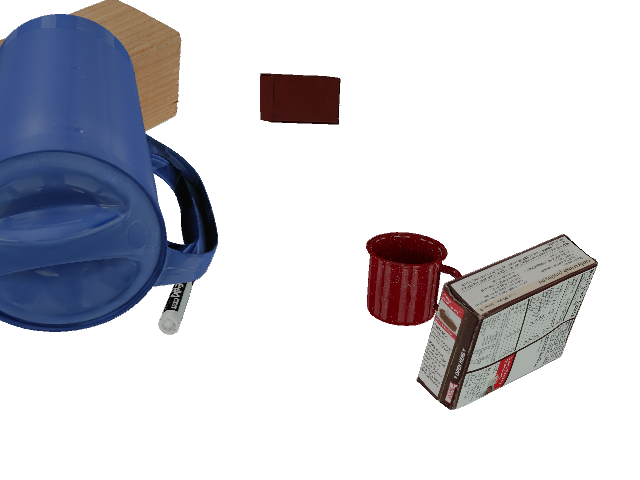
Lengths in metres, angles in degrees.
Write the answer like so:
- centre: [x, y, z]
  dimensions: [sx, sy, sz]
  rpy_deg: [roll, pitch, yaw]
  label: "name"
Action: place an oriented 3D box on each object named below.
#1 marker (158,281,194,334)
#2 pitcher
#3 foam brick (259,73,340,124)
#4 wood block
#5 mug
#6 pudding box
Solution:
- centre: [-0.134, 0.054, 1.015]
  dimensions: [0.020, 0.020, 0.121]
  rpy_deg: [0, 22, 2]
  label: "marker"
- centre: [-0.168, -0.058, 0.735]
  dimensions: [0.145, 0.149, 0.243]
  rpy_deg: [-24, 36, 6]
  label: "pitcher"
- centre: [-0.023, -0.154, 1.160]
  dimensions: [0.078, 0.051, 0.053]
  rpy_deg: [0, 11, -18]
  label: "foam brick"
- centre: [-0.223, -0.123, 0.910]
  dimensions: [0.090, 0.091, 0.205]
  rpy_deg: [31, 43, 24]
  label: "wood block"
- centre: [0.107, 0.048, 1.226]
  dimensions: [0.117, 0.081, 0.093]
  rpy_deg: [11, 25, 18]
  label: "mug"
- centre: [0.123, 0.054, 0.706]
  dimensions: [0.113, 0.090, 0.039]
  rpy_deg: [-21, 47, -33]
  label: "pudding box"
